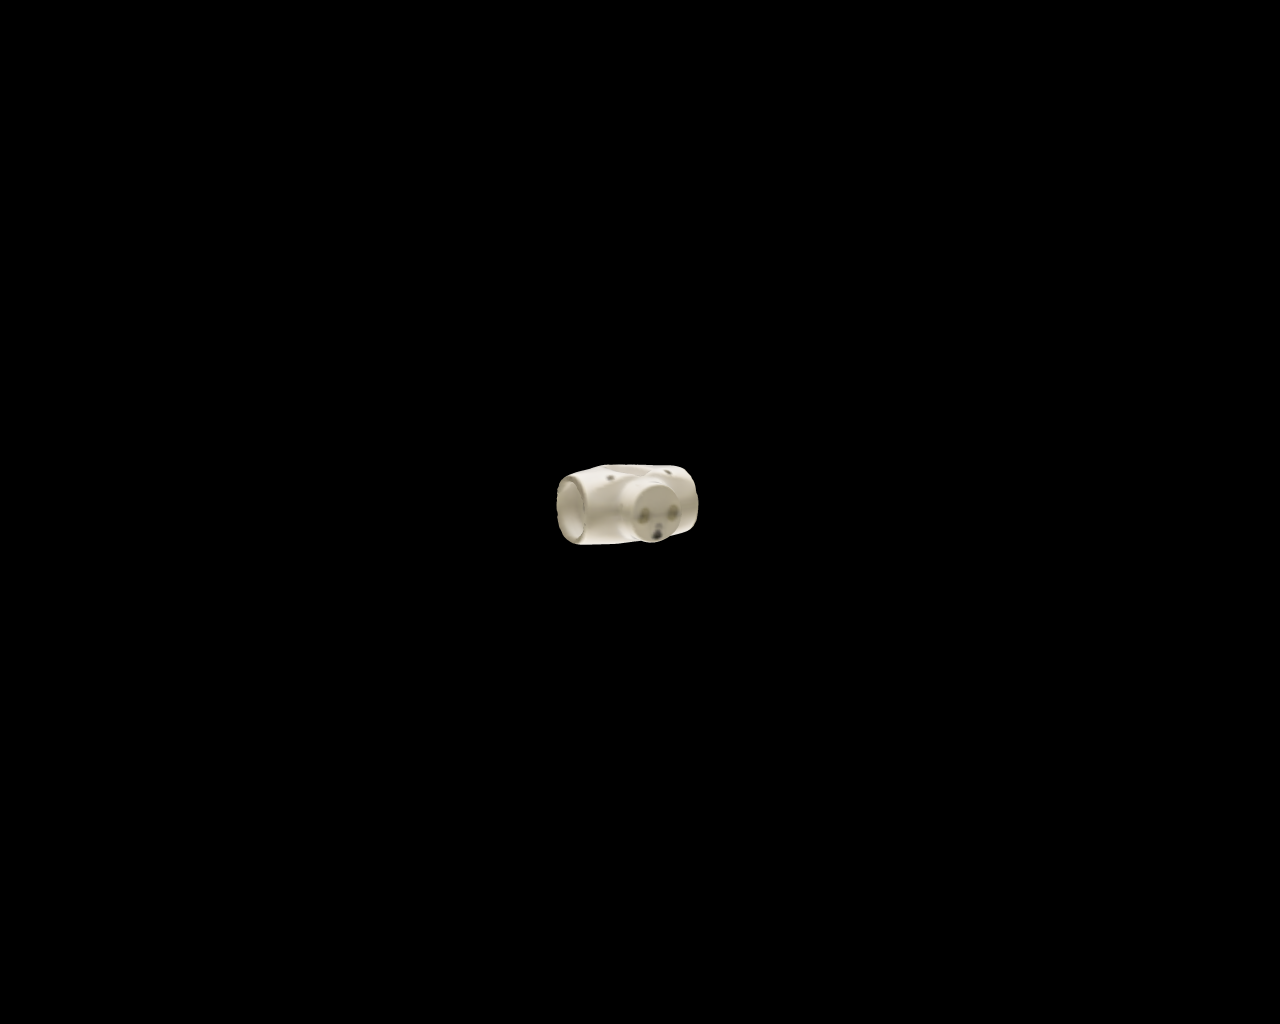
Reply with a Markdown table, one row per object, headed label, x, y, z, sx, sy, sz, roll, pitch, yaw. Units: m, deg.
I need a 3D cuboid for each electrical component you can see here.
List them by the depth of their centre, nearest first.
| label | x | y | z | sx | sy | sz | roll | pitch | yaw |
| --- | --- | --- | --- | --- | --- | --- | --- | --- | --- |
| electrical component | 0.001 | -0.003 | 0.650 | 0.077 | 0.043 | 0.079 | -5 | 12 | -28 |
